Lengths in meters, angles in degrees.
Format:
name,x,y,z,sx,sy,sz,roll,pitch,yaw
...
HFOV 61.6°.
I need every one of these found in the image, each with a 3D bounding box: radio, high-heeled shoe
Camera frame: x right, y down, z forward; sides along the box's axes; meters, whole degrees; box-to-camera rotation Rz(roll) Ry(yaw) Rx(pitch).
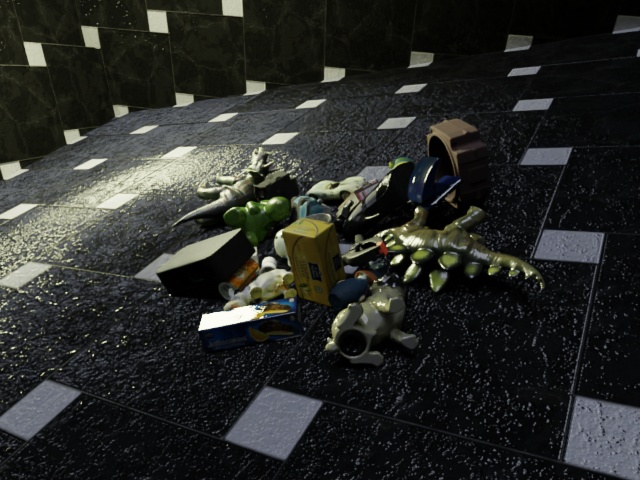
name,x,y,z,sx,sy,sz,roll,pitch,yaw
radio,-0.277,0.054,1.280,0.230,0.073,0.131,-17,22,37
high-heeled shoe,0.152,-0.102,1.385,0.145,0.086,0.249,-25,21,53

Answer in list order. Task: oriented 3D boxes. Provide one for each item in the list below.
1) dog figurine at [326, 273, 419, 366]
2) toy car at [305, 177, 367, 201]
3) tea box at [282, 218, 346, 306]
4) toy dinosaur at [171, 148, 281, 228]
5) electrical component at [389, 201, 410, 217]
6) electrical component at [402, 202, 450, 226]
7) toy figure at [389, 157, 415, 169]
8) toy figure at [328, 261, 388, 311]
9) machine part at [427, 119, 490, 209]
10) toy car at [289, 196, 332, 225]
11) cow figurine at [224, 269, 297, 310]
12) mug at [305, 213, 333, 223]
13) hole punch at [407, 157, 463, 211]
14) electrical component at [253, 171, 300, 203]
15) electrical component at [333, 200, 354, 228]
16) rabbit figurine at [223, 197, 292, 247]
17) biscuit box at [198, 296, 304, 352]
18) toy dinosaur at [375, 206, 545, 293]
name,x,y,z,sx,sy,sz,roll,pitch,yaw
dog figurine,0.090,0.140,1.007,0.172,0.121,0.191,-10,13,1
toy car,0.043,-0.145,1.567,0.202,0.056,0.073,-2,29,37
tea box,-0.009,0.046,1.128,0.098,0.169,0.068,10,34,41
toy dinosaur,-0.261,-0.129,1.646,0.192,0.131,0.405,2,37,28
electrical component,0.190,-0.092,1.428,0.102,0.045,0.078,0,32,25
electrical component,0.274,-0.072,1.349,0.075,0.047,0.119,-34,34,-32
toy figure,0.241,-0.190,1.542,0.082,0.089,0.180,-13,29,12
toy figure,0.084,0.093,1.117,0.154,0.064,0.058,-29,-7,-35
machine part,0.350,-0.195,1.376,0.087,0.200,0.202,-16,28,-3
toy car,-0.022,-0.060,1.426,0.103,0.109,0.162,5,9,-14
cow figurine,-0.141,0.116,1.168,0.167,0.068,0.098,-23,23,-23
mug,-0.003,-0.004,1.287,0.081,0.107,0.110,-10,23,4
hole punch,0.258,-0.135,1.277,0.116,0.092,0.142,-45,17,-1
electrical component,-0.122,-0.135,1.581,0.058,0.114,0.134,17,42,42
electrical component,0.056,-0.062,1.403,0.094,0.021,0.063,-51,9,33
rabbit figurine,-0.147,-0.057,1.450,0.170,0.121,0.159,-24,3,12
biscuit box,-0.137,0.169,1.074,0.203,0.059,0.063,-12,27,4
toy dinosaur,0.269,0.023,1.122,0.198,0.105,0.472,-42,28,-30
